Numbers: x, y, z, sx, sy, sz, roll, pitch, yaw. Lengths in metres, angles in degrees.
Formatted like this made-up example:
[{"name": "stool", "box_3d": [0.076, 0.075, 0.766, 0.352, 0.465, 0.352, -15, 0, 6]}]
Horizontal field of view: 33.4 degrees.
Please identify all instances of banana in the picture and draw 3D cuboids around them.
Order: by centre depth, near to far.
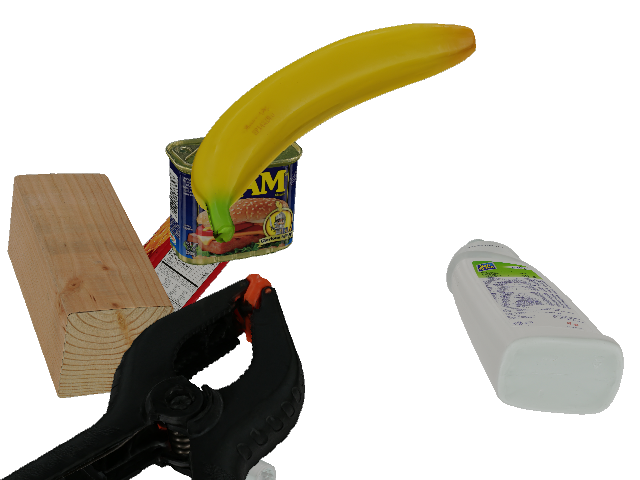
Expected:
[{"name": "banana", "box_3d": [-0.003, -0.069, 0.573, 0.070, 0.197, 0.037, 38, -26, 24]}]

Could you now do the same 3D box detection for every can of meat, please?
[{"name": "can of meat", "box_3d": [-0.068, -0.033, 0.832, 0.102, 0.084, 0.057, -9, 31, -23]}]

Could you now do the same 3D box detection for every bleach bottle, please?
[{"name": "bleach bottle", "box_3d": [0.172, 0.058, 0.929, 0.102, 0.068, 0.251, 5, 21, -7]}]

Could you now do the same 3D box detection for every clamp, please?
[{"name": "clamp", "box_3d": [-0.047, 0.081, 0.417, 0.120, 0.039, 0.171, 24, 49, 18]}]

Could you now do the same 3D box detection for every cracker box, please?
[{"name": "cracker box", "box_3d": [-0.129, -0.012, 1.156, 0.072, 0.214, 0.164, 36, 24, -12]}]

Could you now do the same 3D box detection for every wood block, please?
[{"name": "wood block", "box_3d": [-0.209, 0.032, 0.944, 0.090, 0.091, 0.206, -3, 36, -28]}]

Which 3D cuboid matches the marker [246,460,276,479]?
[{"name": "marker", "box_3d": [-0.077, 0.123, 0.645, 0.121, 0.020, 0.020, 16, 10, 38]}]
